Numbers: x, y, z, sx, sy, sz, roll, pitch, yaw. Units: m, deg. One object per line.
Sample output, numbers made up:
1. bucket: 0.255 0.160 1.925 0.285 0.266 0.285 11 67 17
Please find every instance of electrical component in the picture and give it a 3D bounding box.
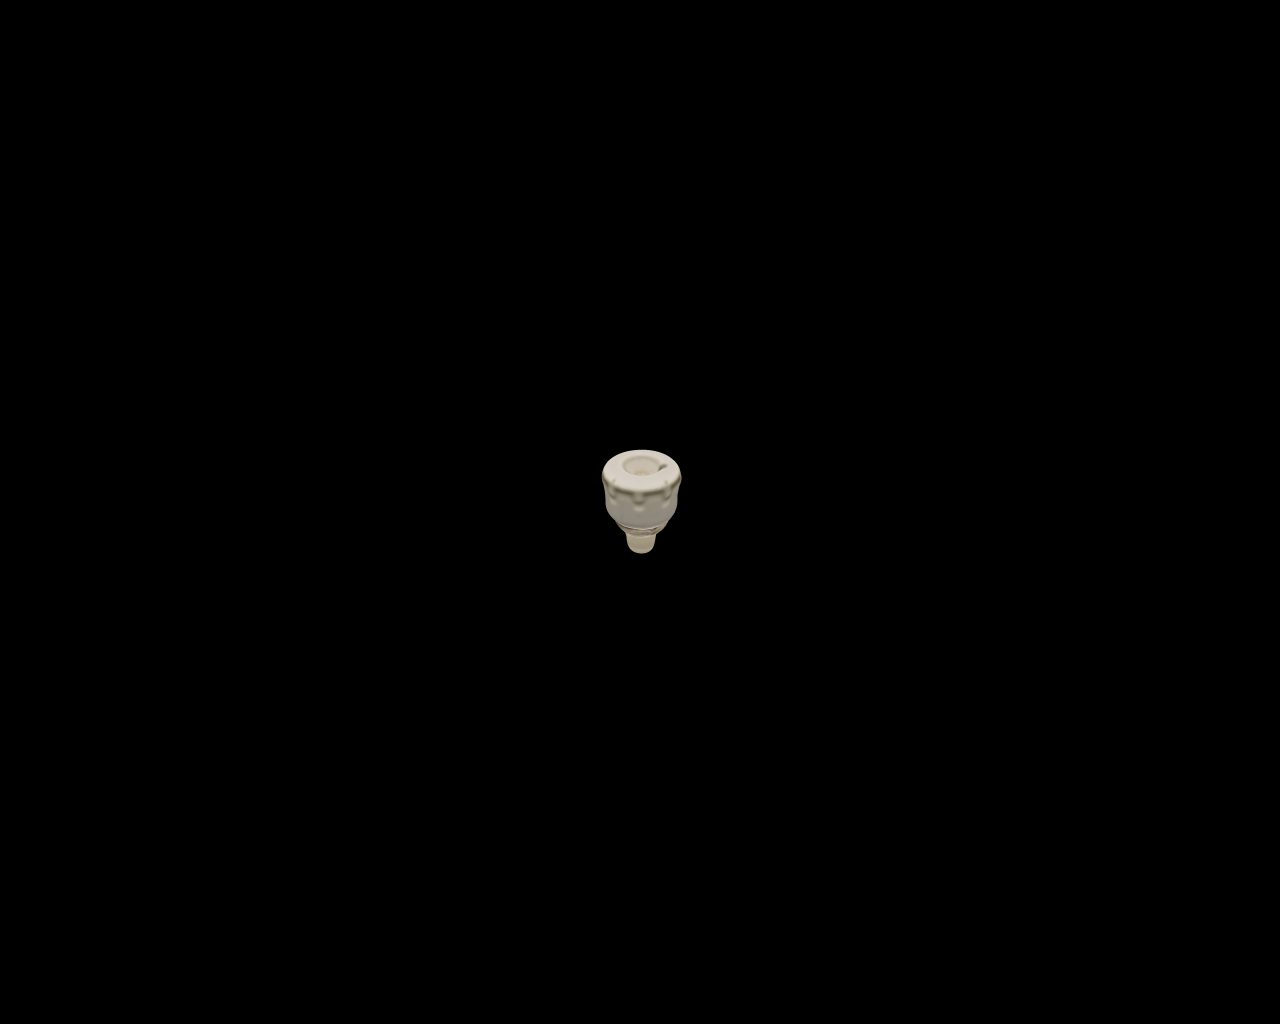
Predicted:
1. electrical component: 0.001 -0.003 0.650 0.048 0.062 0.048 0 33 0
